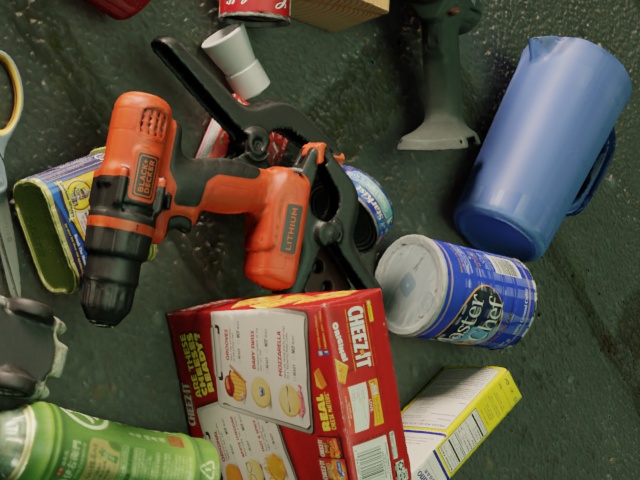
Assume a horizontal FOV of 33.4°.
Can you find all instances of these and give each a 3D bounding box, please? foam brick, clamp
[{"bbox_3d":[-0.017,0.027,1.010,0.052,0.051,0.078,-34,106,-36],"label":"foam brick"},{"bbox_3d":[-0.006,0.001,0.961,0.120,0.039,0.171,-20,101,-33],"label":"clamp"},{"bbox_3d":[-0.068,-0.093,0.950,0.209,0.036,0.164,-2,92,-37],"label":"clamp"}]

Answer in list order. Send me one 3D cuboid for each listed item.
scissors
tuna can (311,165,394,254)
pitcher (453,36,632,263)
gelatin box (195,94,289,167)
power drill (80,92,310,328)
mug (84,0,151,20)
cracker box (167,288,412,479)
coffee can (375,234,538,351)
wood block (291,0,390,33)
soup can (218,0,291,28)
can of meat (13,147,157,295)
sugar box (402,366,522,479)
[{"bbox_3d":[-0.274,-0.054,0.836,0.096,0.016,0.202,7,80,-38],"label":"scissors"},{"bbox_3d":[0.028,-0.029,1.031,0.033,0.086,0.086,-46,113,-34],"label":"tuna can"},{"bbox_3d":[0.250,-0.092,1.194,0.149,0.145,0.242,26,68,8],"label":"pitcher"},{"bbox_3d":[-0.073,-0.078,0.990,0.073,0.030,0.089,33,65,-31],"label":"gelatin box"},{"bbox_3d":[-0.100,-0.010,0.865,0.187,0.057,0.184,15,83,-40],"label":"power drill"},{"bbox_3d":[-0.181,-0.245,0.895,0.081,0.093,0.117,30,31,-38],"label":"mug"},{"bbox_3d":[-0.029,0.129,0.885,0.071,0.214,0.164,-12,93,-40],"label":"cracker box"},{"bbox_3d":[0.139,0.056,1.100,0.140,0.103,0.103,12,78,-38],"label":"coffee can"},{"bbox_3d":[0.014,-0.324,1.050,0.090,0.090,0.206,12,77,-38],"label":"wood block"},{"bbox_3d":[-0.058,-0.253,0.988,0.068,0.069,0.102,1,93,-39],"label":"soup can"},{"bbox_3d":[-0.191,-0.015,0.864,0.083,0.058,0.102,-28,107,-43],"label":"can of meat"},{"bbox_3d":[0.116,0.194,1.072,0.176,0.094,0.048,-41,110,-33],"label":"sugar box"}]
